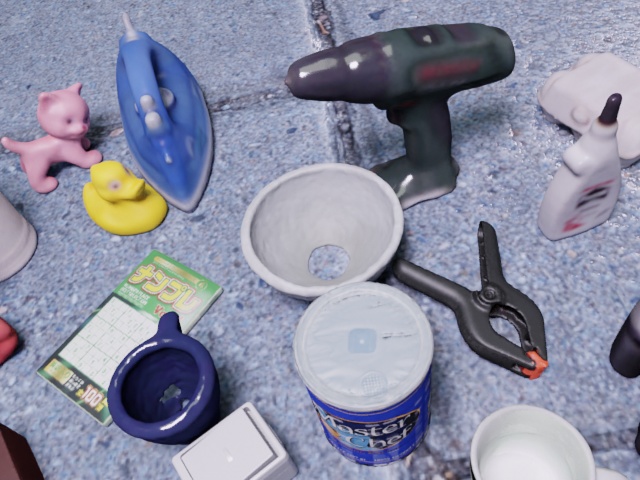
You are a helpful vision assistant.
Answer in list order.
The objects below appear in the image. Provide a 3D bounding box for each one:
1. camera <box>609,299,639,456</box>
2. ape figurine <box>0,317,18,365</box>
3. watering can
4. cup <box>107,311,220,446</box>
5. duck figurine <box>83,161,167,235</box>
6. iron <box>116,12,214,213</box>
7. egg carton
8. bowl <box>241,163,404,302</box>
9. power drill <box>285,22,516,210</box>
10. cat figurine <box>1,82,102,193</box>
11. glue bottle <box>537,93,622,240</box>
[{"bbox_3d":[0.299,0.114,0.451,0.137,0.101,0.142,-41,57,-20],"label":"camera"},{"bbox_3d":[-0.358,0.096,0.582,0.078,0.092,0.076,-11,52,2],"label":"ape figurine"},{"bbox_3d":[-0.405,-0.036,0.625,0.101,0.194,0.172,-36,56,-17],"label":"watering can"},{"bbox_3d":[-0.127,0.133,0.514,0.091,0.095,0.117,-9,53,3],"label":"cup"},{"bbox_3d":[-0.243,-0.059,0.682,0.104,0.086,0.077,12,57,18],"label":"duck figurine"},{"bbox_3d":[-0.206,-0.168,0.723,0.118,0.142,0.257,-20,53,-5],"label":"iron"},{"bbox_3d":[0.333,-0.154,0.665,0.107,0.069,0.150,-31,55,-13],"label":"egg carton"},{"bbox_3d":[0.006,0.002,0.601,0.167,0.075,0.167,-5,53,6],"label":"bowl"},{"bbox_3d":[0.088,-0.128,0.600,0.229,0.209,0.075,-21,53,-6],"label":"power drill"},{"bbox_3d":[-0.345,-0.142,0.742,0.128,0.118,0.067,-36,56,-17],"label":"cat figurine"},{"bbox_3d":[0.259,-0.070,0.550,0.078,0.173,0.037,-23,53,-7],"label":"glue bottle"}]
